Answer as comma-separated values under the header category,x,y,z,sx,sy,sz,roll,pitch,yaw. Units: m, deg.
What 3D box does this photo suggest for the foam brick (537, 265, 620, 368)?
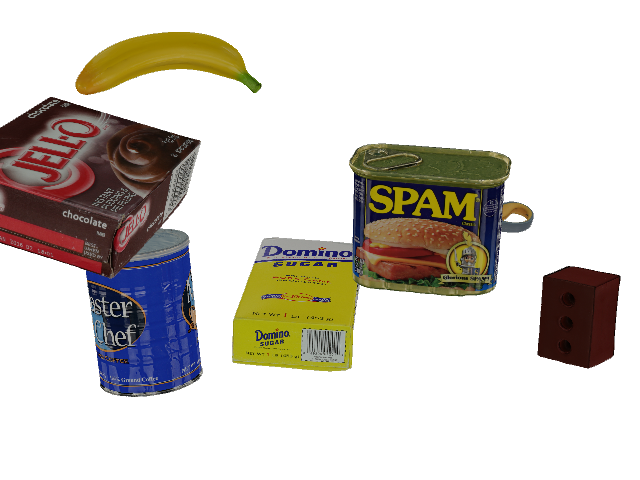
category,x,y,z,sx,sy,sz,roll,pitch,yaw
foam brick,0.230,0.068,0.952,0.053,0.078,0.051,12,18,38

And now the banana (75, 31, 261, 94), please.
category,x,y,z,sx,sy,sz,roll,pitch,yaw
banana,-0.154,-0.178,1.065,0.197,0.070,0.037,-7,-39,-30

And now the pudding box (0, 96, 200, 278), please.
category,x,y,z,sx,sy,sz,roll,pitch,yaw
pudding box,-0.122,-0.030,0.536,0.090,0.039,0.113,18,25,6

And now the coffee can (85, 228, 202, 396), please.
category,x,y,z,sx,sy,sz,roll,pitch,yaw
coffee can,-0.173,0.068,1.042,0.103,0.140,0.103,-4,14,1

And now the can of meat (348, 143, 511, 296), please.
category,x,y,z,sx,sy,sz,roll,pitch,yaw
can of meat,0.070,-0.013,0.699,0.102,0.084,0.057,5,24,11

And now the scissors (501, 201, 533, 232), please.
category,x,y,z,sx,sy,sz,roll,pitch,yaw
scissors,0.164,-0.024,1.187,0.096,0.016,0.201,35,32,33

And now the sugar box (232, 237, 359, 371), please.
category,x,y,z,sx,sy,sz,roll,pitch,yaw
sugar box,-0.015,0.048,0.889,0.093,0.048,0.176,4,23,2
